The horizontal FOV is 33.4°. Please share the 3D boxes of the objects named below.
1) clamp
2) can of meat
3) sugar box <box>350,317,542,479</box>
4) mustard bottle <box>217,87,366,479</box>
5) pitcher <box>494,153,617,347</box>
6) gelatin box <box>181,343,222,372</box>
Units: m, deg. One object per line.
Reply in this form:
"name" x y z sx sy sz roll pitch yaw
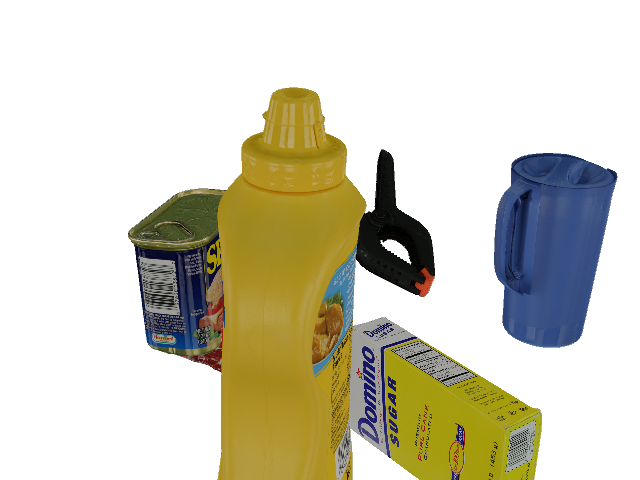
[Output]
"clamp" 0.053 -0.017 1.208 0.164 0.210 0.036 -13 -38 -24
"can of meat" -0.086 0.021 0.735 0.057 0.084 0.102 5 23 17
"sugar box" 0.087 0.136 0.818 0.048 0.093 0.176 -14 28 -37
"mustard bottle" -0.012 0.031 0.442 0.058 0.192 0.096 8 25 11
"pitcher" 0.297 0.016 1.402 0.149 0.243 0.145 5 23 6
"gelatin box" -0.092 0.073 0.931 0.089 0.073 0.030 17 21 31
